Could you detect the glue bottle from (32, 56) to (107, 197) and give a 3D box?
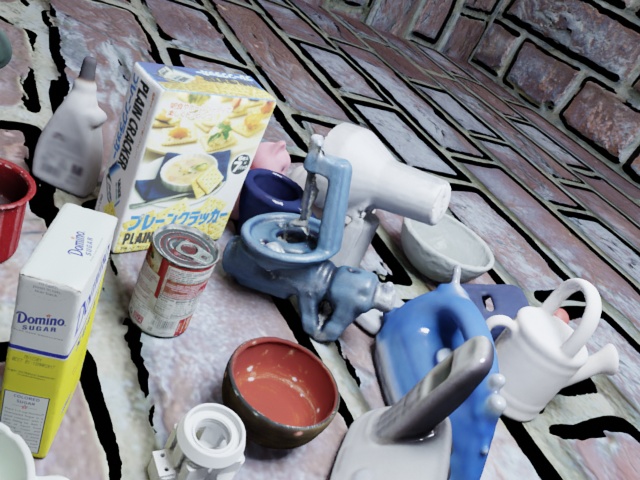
[{"bbox_3d":[-0.292,-0.139,0.689,0.078,0.173,0.037,25,29,-5],"label":"glue bottle"}]

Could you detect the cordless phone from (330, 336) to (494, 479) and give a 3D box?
[{"bbox_3d":[0.087,0.172,0.503,0.094,0.185,0.148,28,29,1],"label":"cordless phone"}]

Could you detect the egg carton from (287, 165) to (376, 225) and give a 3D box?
[{"bbox_3d":[0.018,-0.073,0.955,0.150,0.069,0.107,34,29,10],"label":"egg carton"}]

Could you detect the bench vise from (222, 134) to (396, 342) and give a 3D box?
[{"bbox_3d":[0.007,-0.004,0.680,0.208,0.219,0.121,22,29,-10],"label":"bench vise"}]

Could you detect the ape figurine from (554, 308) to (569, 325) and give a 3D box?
[{"bbox_3d":[0.337,0.140,0.863,0.078,0.092,0.076,26,29,-4],"label":"ape figurine"}]

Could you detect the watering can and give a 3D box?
[{"bbox_3d":[0.295,0.133,0.733,0.173,0.194,0.100,11,33,-27],"label":"watering can"}]

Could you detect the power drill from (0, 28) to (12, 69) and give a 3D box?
[{"bbox_3d":[-0.389,-0.130,0.556,0.076,0.208,0.229,23,29,-9],"label":"power drill"}]

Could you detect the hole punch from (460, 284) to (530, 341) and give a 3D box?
[{"bbox_3d":[0.242,0.109,0.834,0.101,0.091,0.108,22,29,-10],"label":"hole punch"}]

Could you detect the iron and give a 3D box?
[{"bbox_3d":[0.154,0.149,0.642,0.119,0.141,0.258,16,31,-20],"label":"iron"}]

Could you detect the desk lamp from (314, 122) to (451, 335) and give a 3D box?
[{"bbox_3d":[0.067,-0.023,0.767,0.203,0.213,0.118,39,31,19],"label":"desk lamp"}]

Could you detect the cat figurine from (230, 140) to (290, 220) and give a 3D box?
[{"bbox_3d":[-0.092,-0.103,0.858,0.067,0.117,0.128,37,30,16],"label":"cat figurine"}]

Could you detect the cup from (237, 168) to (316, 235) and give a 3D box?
[{"bbox_3d":[-0.065,-0.030,0.789,0.117,0.095,0.092,36,30,14],"label":"cup"}]

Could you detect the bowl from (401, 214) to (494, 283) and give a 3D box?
[{"bbox_3d":[0.199,0.021,0.953,0.168,0.074,0.167,21,30,-12],"label":"bowl"}]
